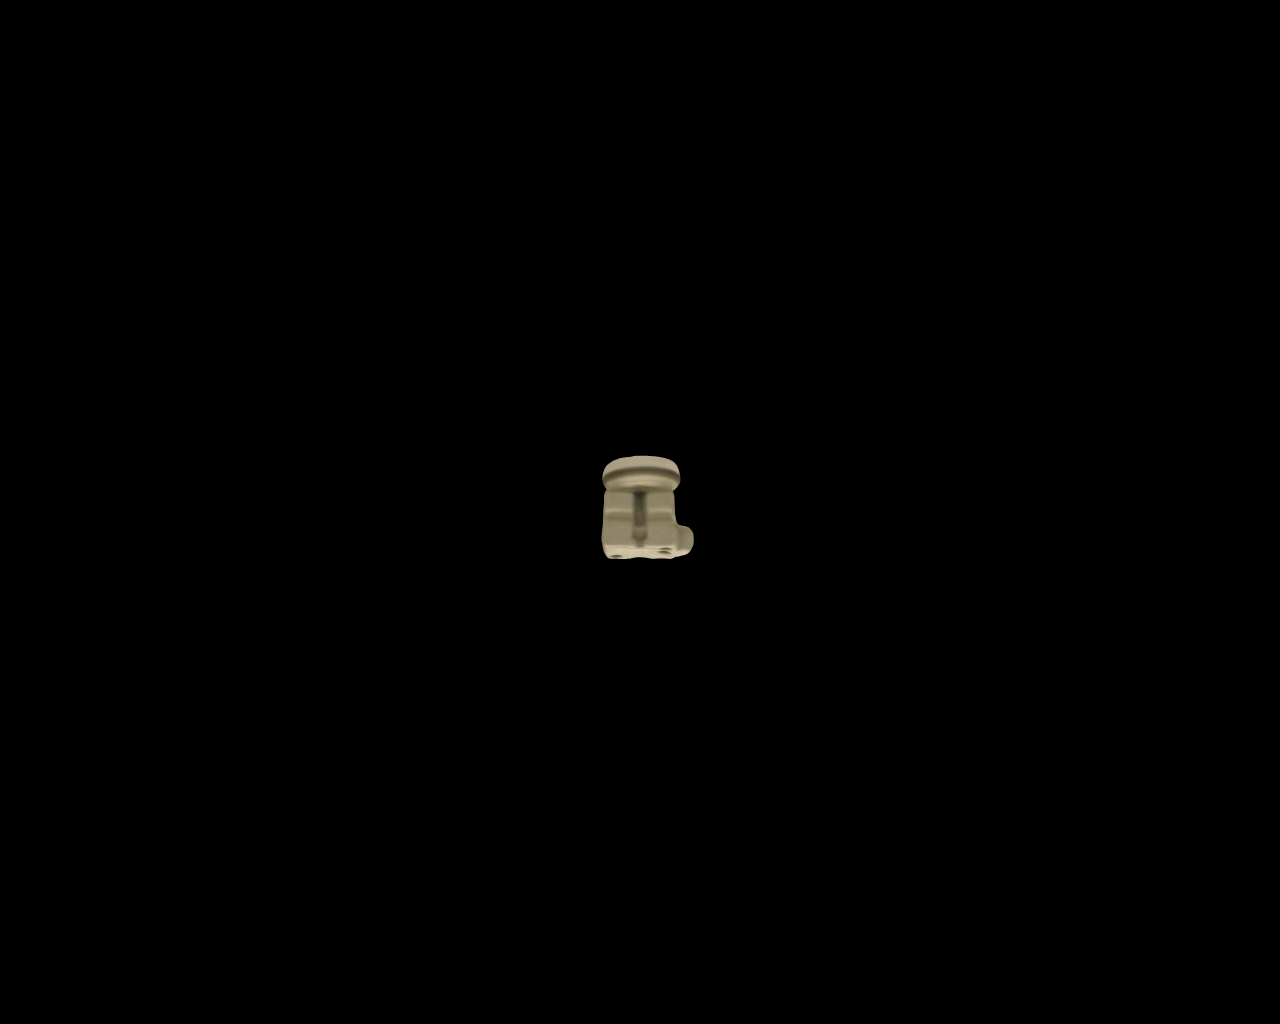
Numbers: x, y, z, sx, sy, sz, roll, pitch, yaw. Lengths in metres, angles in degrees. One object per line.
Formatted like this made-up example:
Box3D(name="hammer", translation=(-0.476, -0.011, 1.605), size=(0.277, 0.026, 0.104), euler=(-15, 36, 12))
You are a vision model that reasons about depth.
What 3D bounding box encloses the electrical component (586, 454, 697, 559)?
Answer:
Box3D(name="electrical component", translation=(0.001, -0.003, 0.650), size=(0.066, 0.055, 0.048), euler=(0, -15, 0))
